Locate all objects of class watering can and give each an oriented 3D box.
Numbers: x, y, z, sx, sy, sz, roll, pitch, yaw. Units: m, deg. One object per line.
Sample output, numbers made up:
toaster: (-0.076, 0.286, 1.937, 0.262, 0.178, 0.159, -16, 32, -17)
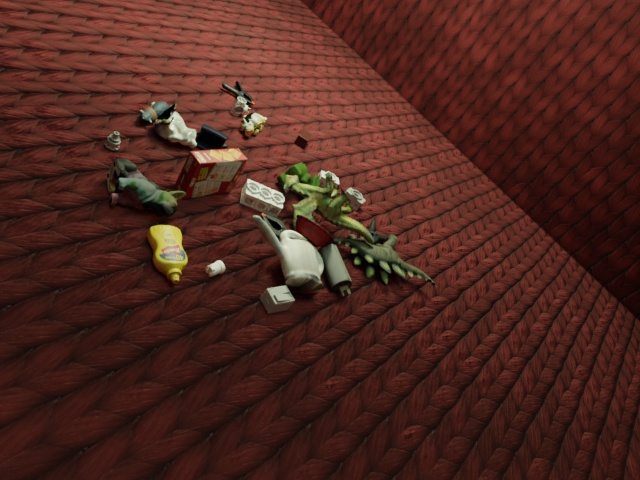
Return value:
watering can: (-0.093, 0.058, 1.677, 0.344, 0.103, 0.229, 28, 39, -46)

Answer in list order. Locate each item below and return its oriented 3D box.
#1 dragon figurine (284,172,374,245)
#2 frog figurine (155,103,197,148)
dragon figurine: (0.006, -0.099, 1.963, 0.244, 0.121, 0.412, -33, 82, -10)
frog figurine: (-0.534, -0.406, 1.924, 0.156, 0.122, 0.140, 57, 7, -41)
